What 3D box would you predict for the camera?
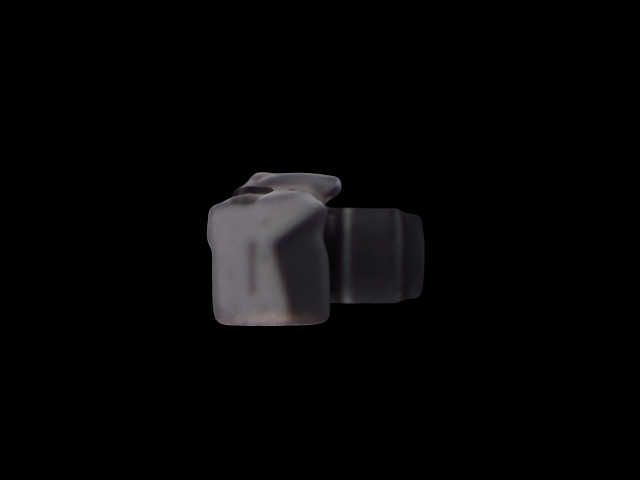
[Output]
[{"bbox_3d":[0.004,0.001,0.400,0.136,0.101,0.143,0,0,5],"label":"camera"}]
